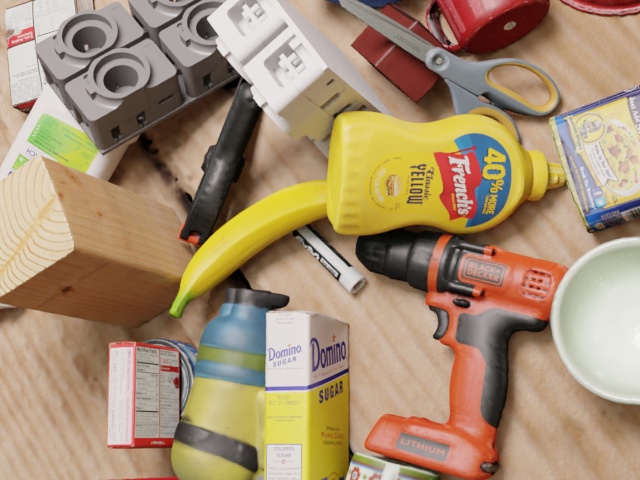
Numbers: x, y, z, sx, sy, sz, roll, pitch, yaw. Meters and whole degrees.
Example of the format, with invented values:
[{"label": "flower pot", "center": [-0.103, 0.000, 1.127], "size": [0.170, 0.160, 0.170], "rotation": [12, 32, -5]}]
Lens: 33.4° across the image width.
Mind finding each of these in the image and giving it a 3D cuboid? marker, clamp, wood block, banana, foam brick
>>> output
[{"label": "marker", "center": [-0.006, 0.001, 0.945], "size": [0.020, 0.020, 0.121], "rotation": [-49, 65, 8]}, {"label": "clamp", "center": [-0.084, -0.073, 0.948], "size": [0.039, 0.120, 0.171], "rotation": [19, 94, -2]}, {"label": "wood block", "center": [-0.198, 0.009, 0.924], "size": [0.091, 0.205, 0.090], "rotation": [-31, 70, 15]}, {"label": "banana", "center": [-0.052, -0.002, 0.928], "size": [0.198, 0.037, 0.069], "rotation": [-36, 40, 17]}, {"label": "foam brick", "center": [0.070, -0.159, 0.905], "size": [0.051, 0.053, 0.078], "rotation": [-47, 26, 8]}]

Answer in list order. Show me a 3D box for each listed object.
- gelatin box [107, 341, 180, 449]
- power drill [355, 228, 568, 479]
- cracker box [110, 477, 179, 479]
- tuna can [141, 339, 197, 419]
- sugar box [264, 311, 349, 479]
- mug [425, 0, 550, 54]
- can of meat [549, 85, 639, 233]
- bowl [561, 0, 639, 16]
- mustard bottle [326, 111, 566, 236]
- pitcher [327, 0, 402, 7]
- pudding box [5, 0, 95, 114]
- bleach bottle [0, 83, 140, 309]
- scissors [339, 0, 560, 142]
[{"label": "gelatin box", "center": [-0.151, 0.133, 0.913], "size": [0.030, 0.073, 0.089], "rotation": [-7, 78, 23]}, {"label": "power drill", "center": [0.096, 0.088, 0.862], "size": [0.185, 0.057, 0.187], "rotation": [13, 85, 25]}, {"label": "cracker box", "center": [-0.163, 0.278, 0.852], "size": [0.072, 0.213, 0.164], "rotation": [28, 92, 25]}, {"label": "tuna can", "center": [-0.143, 0.133, 0.971], "size": [0.086, 0.033, 0.086], "rotation": [-5, 78, 23]}, {"label": "sugar box", "center": [-0.009, 0.150, 0.877], "size": [0.048, 0.093, 0.176], "rotation": [-2, 80, 22]}, {"label": "mug", "center": [0.131, -0.204, 0.894], "size": [0.117, 0.093, 0.081], "rotation": [-39, 69, 45]}, {"label": "can of meat", "center": [0.234, -0.064, 0.832], "size": [0.084, 0.057, 0.102], "rotation": [-20, 73, 21]}, {"label": "bowl", "center": [0.244, -0.269, 0.869], "size": [0.162, 0.055, 0.162], "rotation": [-5, 78, 22]}, {"label": "mustard bottle", "center": [0.104, -0.052, 0.852], "size": [0.191, 0.058, 0.096], "rotation": [0, 112, -11]}, {"label": "pitcher", "center": [0.032, -0.337, 0.932], "size": [0.149, 0.144, 0.243], "rotation": [4, 84, 33]}, {"label": "pudding box", "center": [-0.272, -0.193, 1.089], "size": [0.090, 0.039, 0.113], "rotation": [-12, 78, 19]}, {"label": "bleach bottle", "center": [-0.277, -0.023, 1.041], "size": [0.102, 0.068, 0.251], "rotation": [30, 99, 1]}, {"label": "scissors", "center": [0.096, -0.125, 0.867], "size": [0.201, 0.016, 0.096], "rotation": [14, 106, -11]}]
